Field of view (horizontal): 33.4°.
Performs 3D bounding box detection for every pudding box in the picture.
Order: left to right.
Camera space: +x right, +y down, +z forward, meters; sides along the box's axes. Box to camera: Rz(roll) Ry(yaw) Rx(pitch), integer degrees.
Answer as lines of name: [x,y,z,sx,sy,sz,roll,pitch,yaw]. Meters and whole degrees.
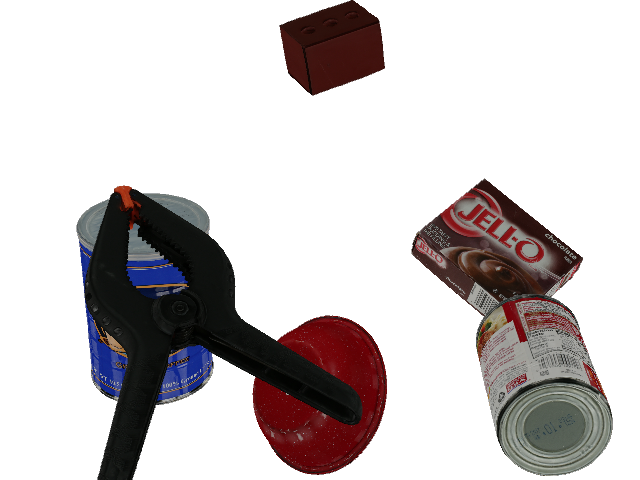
pudding box: [0.147,0.013,0.895,0.089,0.113,0.039,-38,-20,-28]

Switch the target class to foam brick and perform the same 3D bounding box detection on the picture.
foam brick: [0.011,-0.174,0.960,0.078,0.051,0.053,-23,40,-16]

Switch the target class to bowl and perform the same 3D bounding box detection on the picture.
bowl: [-0.015,0.149,1.060,0.162,0.162,0.055,0,-15,40]

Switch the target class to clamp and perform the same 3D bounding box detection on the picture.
clamp: [-0.077,0.052,0.658,0.164,0.210,0.036,-10,-32,-20]

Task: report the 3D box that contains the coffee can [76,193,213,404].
coffee can: [-0.139,0.046,0.862,0.103,0.140,0.103,1,28,-1]

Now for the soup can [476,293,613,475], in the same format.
soup can: [0.135,0.086,0.651,0.068,0.068,0.102,0,25,1]
